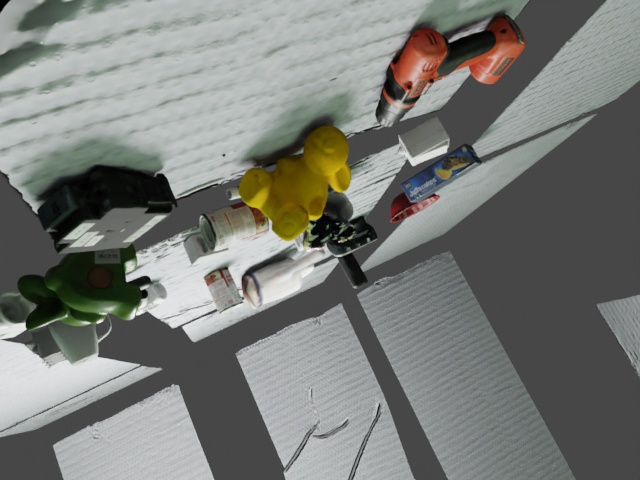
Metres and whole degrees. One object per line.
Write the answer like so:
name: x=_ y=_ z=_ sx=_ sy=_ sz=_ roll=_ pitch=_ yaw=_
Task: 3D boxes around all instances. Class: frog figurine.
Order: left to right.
frog figurine: x=0.003 y=-0.056 z=1.106 sx=0.136 sy=0.121 sz=0.162 roll=-38 pitch=-158 yaw=11

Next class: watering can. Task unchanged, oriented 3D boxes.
watering can: x=-0.112 y=0.104 z=1.485 sx=0.226 sy=0.105 sz=0.342 roll=-22 pitch=169 yaw=-21
